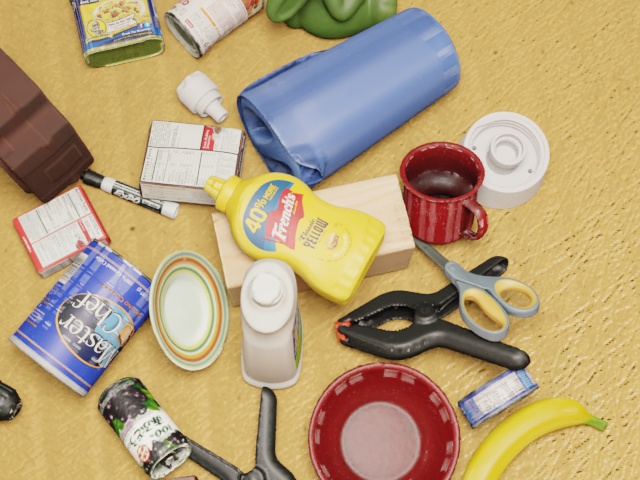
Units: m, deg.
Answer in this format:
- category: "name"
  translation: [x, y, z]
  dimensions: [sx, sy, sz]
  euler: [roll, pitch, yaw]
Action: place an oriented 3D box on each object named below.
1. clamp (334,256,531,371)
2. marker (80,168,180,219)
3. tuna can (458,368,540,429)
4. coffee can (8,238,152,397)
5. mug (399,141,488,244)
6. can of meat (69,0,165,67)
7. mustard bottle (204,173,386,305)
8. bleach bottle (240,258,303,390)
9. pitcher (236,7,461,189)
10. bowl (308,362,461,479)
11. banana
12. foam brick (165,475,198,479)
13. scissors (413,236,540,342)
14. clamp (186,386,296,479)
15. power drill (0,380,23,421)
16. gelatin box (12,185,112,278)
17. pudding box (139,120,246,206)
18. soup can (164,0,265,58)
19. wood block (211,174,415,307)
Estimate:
- category: "clamp"
  translation: [0.122, 0.082, 1.176]
  dimensions: [0.210, 0.036, 0.164]
  euler: [-4, 40, 11]
- category: "marker"
  translation: [-0.221, -0.054, 1.234]
  dimensions: [0.121, 0.020, 0.020]
  euler: [21, 75, 5]
- category: "tuna can"
  translation: [0.191, 0.167, 1.145]
  dimensions: [0.086, 0.086, 0.034]
  euler: [-30, 76, -9]
- category: "coffee can"
  translation: [-0.250, 0.084, 1.152]
  dimensions: [0.103, 0.103, 0.140]
  euler: [36, 77, 8]
- category: "mug"
  translation: [0.142, -0.043, 1.188]
  dimensions: [0.093, 0.081, 0.117]
  euler: [-35, 56, -25]
- category: "can of meat"
  translation: [-0.240, -0.259, 1.271]
  dimensions: [0.102, 0.057, 0.084]
  euler: [-14, 77, -4]
- category: "mustard bottle"
  translation: [-0.034, -0.016, 1.111]
  dimensions: [0.192, 0.058, 0.096]
  euler: [28, 77, 8]
- category: "bleach bottle"
  translation: [-0.051, 0.084, 1.078]
  dimensions: [0.068, 0.251, 0.102]
  euler: [3, 75, 0]
- category: "pitcher"
  translation: [0.030, -0.169, 1.222]
  dimensions: [0.242, 0.145, 0.149]
  euler: [-33, 90, -13]
- category: "bowl"
  translation: [0.067, 0.215, 1.145]
  dimensions: [0.162, 0.055, 0.162]
  euler: [0, 75, -1]
- category: "banana"
  translation: [0.215, 0.225, 1.153]
  dimensions: [0.197, 0.037, 0.070]
  euler: [-32, 66, -9]
- category: "foam brick"
  translation: [-0.164, 0.281, 1.126]
  dimensions: [0.078, 0.051, 0.053]
  euler: [-8, 74, -3]
- category: "scissors"
  translation: [0.168, 0.035, 1.175]
  dimensions: [0.096, 0.016, 0.202]
  euler: [-13, 43, -13]
- category: "clamp"
  translation: [-0.064, 0.246, 1.141]
  dimensions: [0.120, 0.039, 0.171]
  euler: [-38, 80, 6]
- category: "power drill"
  translation: [-0.436, 0.204, 1.141]
  dimensions: [0.184, 0.057, 0.187]
  euler: [25, 73, 9]
- category: "gelatin box"
  translation: [-0.293, -0.010, 1.215]
  dimensions: [0.089, 0.030, 0.073]
  euler: [-28, 75, -8]
- category: "pudding box"
  translation: [-0.146, -0.088, 1.226]
  dimensions: [0.113, 0.039, 0.090]
  euler: [5, 61, 3]
- category: "soup can"
  translation: [-0.126, -0.273, 1.270]
  dimensions: [0.102, 0.068, 0.068]
  euler: [-41, 79, -11]
- category: "wood block"
  translation: [-0.008, 0.001, 1.185]
  dimensions: [0.206, 0.091, 0.090]
  euler: [-12, 75, -4]
